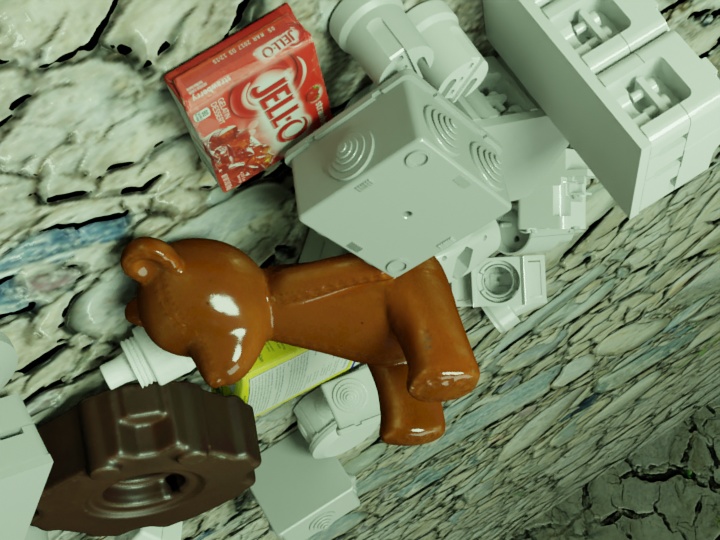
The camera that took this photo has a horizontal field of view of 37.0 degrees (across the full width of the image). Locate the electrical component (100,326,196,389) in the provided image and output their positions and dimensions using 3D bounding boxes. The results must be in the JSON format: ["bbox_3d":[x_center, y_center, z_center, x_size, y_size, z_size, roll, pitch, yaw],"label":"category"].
[{"bbox_3d":[-0.141,0.057,0.714,0.062,0.043,0.043,-27,156,-12],"label":"electrical component"}]

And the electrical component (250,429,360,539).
[{"bbox_3d":[-0.058,0.215,1.071,0.100,0.099,0.048,-31,145,-7],"label":"electrical component"}]

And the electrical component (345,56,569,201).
[{"bbox_3d":[0.062,-0.085,0.680,0.150,0.061,0.089,-15,151,-38],"label":"electrical component"}]

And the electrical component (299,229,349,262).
[{"bbox_3d":[0.000,0.000,0.748,0.047,0.075,0.083,-21,154,-28],"label":"electrical component"}]

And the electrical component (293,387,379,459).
[{"bbox_3d":[-0.021,0.141,1.033,0.080,0.051,0.080,-29,157,-14],"label":"electrical component"}]

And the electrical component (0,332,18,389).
[{"bbox_3d":[-0.226,0.045,0.562,0.080,0.051,0.080,-29,157,-13],"label":"electrical component"}]

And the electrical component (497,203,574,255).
[{"bbox_3d":[0.150,-0.037,0.921,0.081,0.043,0.043,-6,144,-49],"label":"electrical component"}]

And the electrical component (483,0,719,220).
[{"bbox_3d":[0.135,-0.117,0.599,0.062,0.150,0.089,-32,157,-3],"label":"electrical component"}]

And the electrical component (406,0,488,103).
[{"bbox_3d":[0.045,-0.122,0.605,0.040,0.046,0.040,-29,157,-13],"label":"electrical component"}]

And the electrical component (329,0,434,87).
[{"bbox_3d":[0.012,-0.120,0.563,0.040,0.046,0.040,-29,157,-13],"label":"electrical component"}]

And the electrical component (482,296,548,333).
[{"bbox_3d":[0.148,0.029,1.047,0.055,0.045,0.045,-36,157,6],"label":"electrical component"}]

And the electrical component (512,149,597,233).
[{"bbox_3d":[0.148,-0.060,0.828,0.081,0.063,0.042,1,-177,39],"label":"electrical component"}]

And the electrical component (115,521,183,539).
[{"bbox_3d":[-0.192,0.200,0.901,0.076,0.083,0.047,32,118,-24],"label":"electrical component"}]

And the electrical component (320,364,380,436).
[{"bbox_3d":[0.016,0.095,0.936,0.100,0.048,0.099,-22,-173,8],"label":"electrical component"}]

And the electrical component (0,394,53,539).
[{"bbox_3d":[-0.267,0.149,0.701,0.089,0.061,0.150,-16,151,-37],"label":"electrical component"}]

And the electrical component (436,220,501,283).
[{"bbox_3d":[0.068,-0.031,0.822,0.077,0.043,0.079,-26,147,-26],"label":"electrical component"}]

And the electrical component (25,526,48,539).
[{"bbox_3d":[-0.286,0.208,0.821,0.099,0.064,0.099,-16,157,-7],"label":"electrical component"}]

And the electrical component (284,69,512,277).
[{"bbox_3d":[0.022,-0.047,0.575,0.100,0.048,0.100,-31,139,27],"label":"electrical component"}]

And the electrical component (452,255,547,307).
[{"bbox_3d":[0.121,0.009,0.940,0.081,0.042,0.064,-2,-179,7],"label":"electrical component"}]
